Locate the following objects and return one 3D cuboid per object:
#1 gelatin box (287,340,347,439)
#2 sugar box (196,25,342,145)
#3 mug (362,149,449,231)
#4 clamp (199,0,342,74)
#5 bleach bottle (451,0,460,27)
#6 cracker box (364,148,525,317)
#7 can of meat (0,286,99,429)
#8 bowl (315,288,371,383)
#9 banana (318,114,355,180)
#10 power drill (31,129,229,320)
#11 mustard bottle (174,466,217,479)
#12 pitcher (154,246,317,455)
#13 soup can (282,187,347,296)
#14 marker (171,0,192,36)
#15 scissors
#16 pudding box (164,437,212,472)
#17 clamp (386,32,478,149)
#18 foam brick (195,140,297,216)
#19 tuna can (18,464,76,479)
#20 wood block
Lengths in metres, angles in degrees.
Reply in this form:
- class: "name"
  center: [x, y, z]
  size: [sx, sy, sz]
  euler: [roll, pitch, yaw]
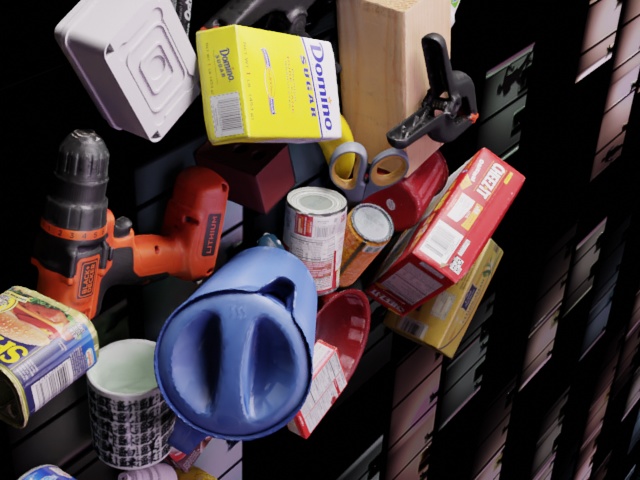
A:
- class: "gelatin box"
  center: [-0.009, 0.168, 1.207]
  size: [0.089, 0.030, 0.073]
  euler: [-51, 146, -26]
- class: "sugar box"
  center: [-0.039, -0.131, 0.924]
  size: [0.175, 0.048, 0.093]
  euler: [-12, 97, -61]
- class: "mug"
  center: [0.085, -0.059, 1.251]
  size: [0.093, 0.117, 0.081]
  euler: [48, 44, -14]
- class: "clamp"
  center: [-0.027, -0.218, 1.000]
  size: [0.209, 0.036, 0.165]
  euler: [-21, 137, -49]
- class: "bleach bottle"
  center: [0.135, -0.315, 1.183]
  size: [0.102, 0.068, 0.251]
  euler: [-5, 117, -58]
- class: "cracker box"
  center: [0.150, -0.003, 1.318]
  size: [0.164, 0.072, 0.214]
  euler: [-55, -178, -20]
- class: "can of meat"
  center: [-0.233, 0.086, 0.820]
  size: [0.083, 0.102, 0.057]
  euler: [-39, 139, -43]
- class: "bowl"
  center: [-0.007, 0.123, 1.266]
  size: [0.161, 0.055, 0.162]
  euler: [-38, 140, -40]
- class: "banana"
  center: [-0.005, -0.112, 1.127]
  size: [0.070, 0.037, 0.197]
  euler: [-47, 152, 14]
- class: "power drill"
  center: [-0.161, -0.015, 0.913]
  size: [0.187, 0.057, 0.184]
  euler: [-16, 128, -51]
- class: "mustard bottle"
  center: [-0.084, 0.306, 1.129]
  size: [0.096, 0.192, 0.058]
  euler: [18, 95, -61]
- class: "pitcher"
  center: [-0.070, 0.090, 0.992]
  size: [0.242, 0.149, 0.145]
  euler: [-70, 146, -78]
- class: "soup can"
  center: [-0.008, 0.001, 1.165]
  size: [0.068, 0.069, 0.102]
  euler: [-30, 134, -47]
- class: "marker"
  center: [-0.116, -0.203, 0.890]
  size: [0.020, 0.020, 0.121]
  euler: [-22, 129, -52]
- class: "scissors"
  center: [0.055, -0.047, 1.200]
  size: [0.202, 0.096, 0.016]
  euler: [77, 6, -58]
- class: "pudding box"
  center: [-0.134, 0.173, 1.109]
  size: [0.113, 0.039, 0.090]
  euler: [-55, 148, -21]
- class: "clamp"
  center: [0.122, -0.136, 1.127]
  size: [0.120, 0.039, 0.171]
  euler: [-61, 151, 2]
- class: "foam brick"
  center: [-0.070, -0.068, 1.004]
  size: [0.053, 0.078, 0.051]
  euler: [-48, 144, -31]
- class: "tuna can"
  center: [-0.253, 0.251, 0.972]
  size: [0.086, 0.034, 0.086]
  euler: [-38, 140, -41]
- class: "wood block"
  center: [0.081, -0.186, 1.156]
  size: [0.090, 0.090, 0.206]
  euler: [-43, 144, -35]
